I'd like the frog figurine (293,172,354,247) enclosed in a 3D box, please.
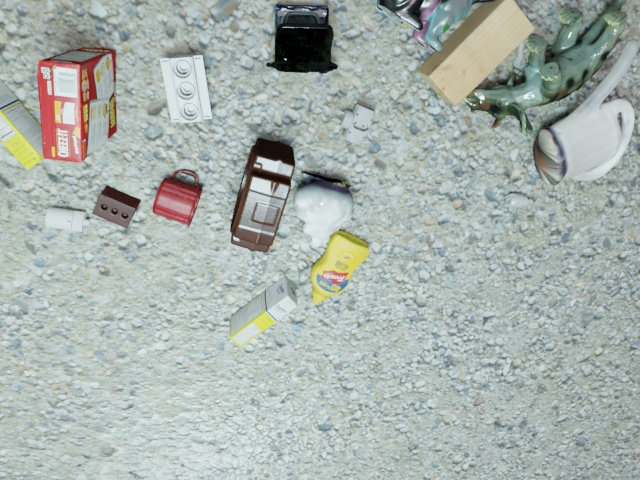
[{"bbox_3d":[0.003,-0.057,1.128,0.137,0.124,0.158,5,104,-31],"label":"frog figurine"}]

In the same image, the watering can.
[{"bbox_3d":[0.573,-0.245,1.112,0.224,0.106,0.340,-25,135,2],"label":"watering can"}]
